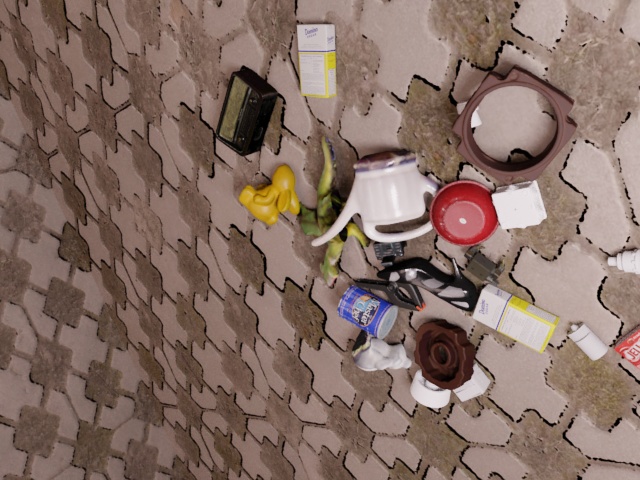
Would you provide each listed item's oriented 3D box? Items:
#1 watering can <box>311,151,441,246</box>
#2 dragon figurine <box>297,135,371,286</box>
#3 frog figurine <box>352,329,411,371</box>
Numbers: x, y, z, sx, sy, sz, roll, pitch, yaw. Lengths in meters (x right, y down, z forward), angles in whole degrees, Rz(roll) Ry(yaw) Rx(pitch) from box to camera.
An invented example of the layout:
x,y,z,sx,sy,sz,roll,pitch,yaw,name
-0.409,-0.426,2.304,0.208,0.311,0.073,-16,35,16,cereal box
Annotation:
x,y,z,sx,sy,sz,roll,pitch,yaw,name
0.129,-0.098,1.261,0.347,0.105,0.223,-9,99,10,watering can
0.004,-0.073,1.445,0.241,0.123,0.409,-10,95,50,dragon figurine
0.176,0.333,1.483,0.159,0.138,0.123,34,88,-10,frog figurine
